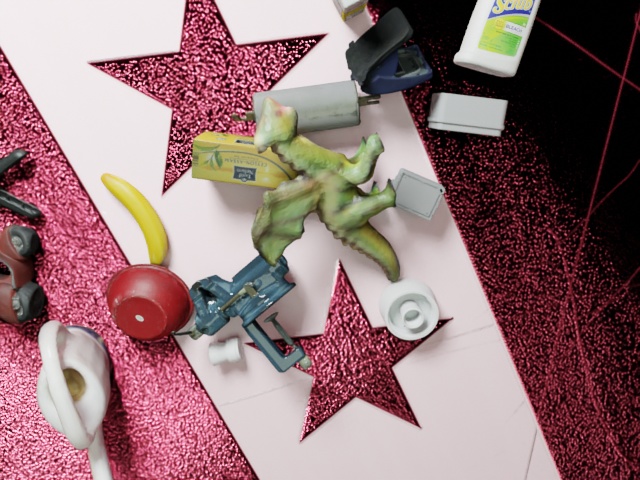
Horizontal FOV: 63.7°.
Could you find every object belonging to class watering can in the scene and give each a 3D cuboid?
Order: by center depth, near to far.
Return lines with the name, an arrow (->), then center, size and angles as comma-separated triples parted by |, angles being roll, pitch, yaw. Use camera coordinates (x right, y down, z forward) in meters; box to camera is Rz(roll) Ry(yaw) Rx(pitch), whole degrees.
watering can -> -0.413, 0.289, 0.900 | 0.104, 0.226, 0.343 | -17, 106, -15

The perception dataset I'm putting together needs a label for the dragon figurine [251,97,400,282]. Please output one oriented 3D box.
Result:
dragon figurine -> 0.003, -0.042, 0.829 | 0.244, 0.124, 0.402 | -23, 121, -11
